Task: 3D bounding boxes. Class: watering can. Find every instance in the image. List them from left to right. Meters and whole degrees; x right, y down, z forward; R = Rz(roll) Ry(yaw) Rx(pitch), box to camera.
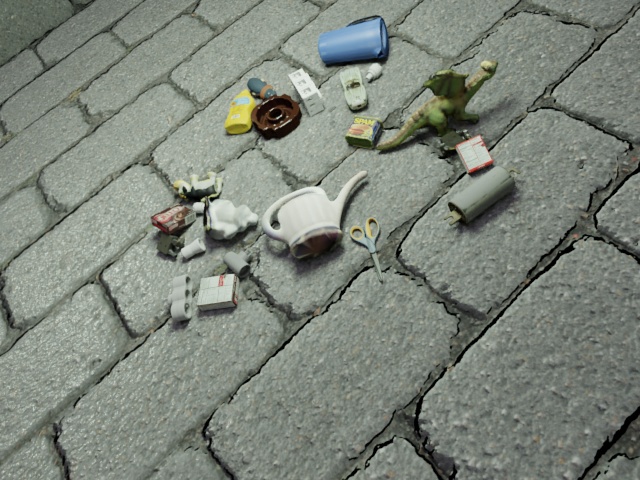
[{"bbox_3d":[0.004,-0.074,1.468,0.348,0.102,0.229,-22,54,-2],"label":"watering can"}]

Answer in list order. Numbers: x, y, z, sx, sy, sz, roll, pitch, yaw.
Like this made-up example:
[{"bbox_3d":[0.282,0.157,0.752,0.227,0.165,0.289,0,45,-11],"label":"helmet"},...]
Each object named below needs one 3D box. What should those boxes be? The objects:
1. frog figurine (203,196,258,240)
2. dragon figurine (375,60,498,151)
[{"bbox_3d":[-0.274,-0.064,1.577,0.159,0.120,0.140,2,40,-22],"label":"frog figurine"},{"bbox_3d":[0.338,-0.405,1.496,0.410,0.238,0.124,-26,58,-1],"label":"dragon figurine"}]
